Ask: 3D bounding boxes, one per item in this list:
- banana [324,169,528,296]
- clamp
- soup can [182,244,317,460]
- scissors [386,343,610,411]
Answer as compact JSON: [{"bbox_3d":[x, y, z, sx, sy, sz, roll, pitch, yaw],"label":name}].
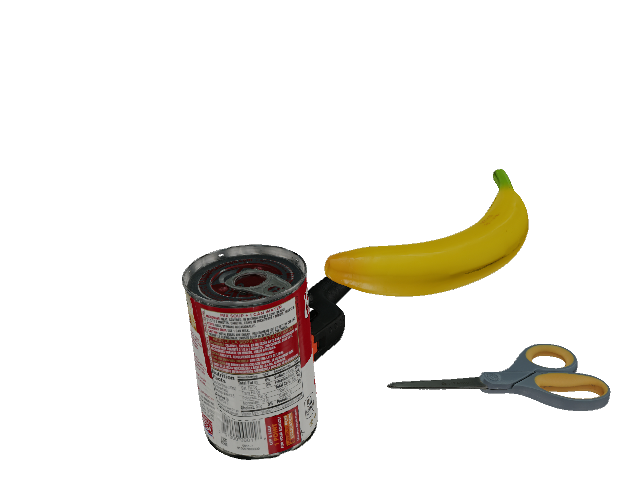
[{"bbox_3d":[0.093,0.005,0.774,0.197,0.037,0.070,-25,48,-37],"label":"banana"},{"bbox_3d":[-0.031,0.062,0.940,0.120,0.039,0.171,-7,16,5],"label":"clamp"},{"bbox_3d":[-0.037,0.063,0.597,0.068,0.102,0.068,-4,25,2],"label":"soup can"},{"bbox_3d":[0.156,0.116,0.950,0.201,0.016,0.096,8,27,-4],"label":"scissors"}]
